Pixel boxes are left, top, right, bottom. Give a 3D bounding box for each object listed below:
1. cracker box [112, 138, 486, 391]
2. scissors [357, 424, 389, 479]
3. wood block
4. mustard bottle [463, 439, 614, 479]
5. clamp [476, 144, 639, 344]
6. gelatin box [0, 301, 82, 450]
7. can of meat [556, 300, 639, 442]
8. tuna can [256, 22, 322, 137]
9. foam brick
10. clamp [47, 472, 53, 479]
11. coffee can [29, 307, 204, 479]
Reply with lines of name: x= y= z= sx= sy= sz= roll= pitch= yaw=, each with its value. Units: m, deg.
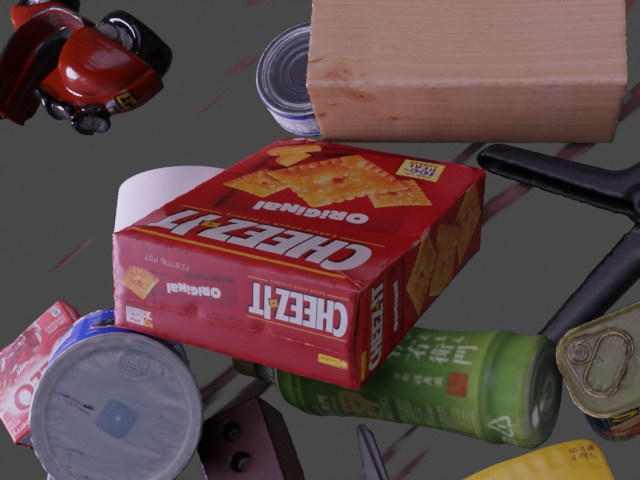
cracker box: x=-0.004 y=0.001 z=0.683 sx=0.164 sy=0.213 sz=0.072 roll=11 pitch=115 yaw=24
scissors: x=0.070 y=0.201 z=0.609 sx=0.096 sy=0.016 sz=0.202 roll=-8 pitch=67 yaw=17
wood block: x=0.101 y=-0.124 z=0.739 sx=0.206 sy=0.090 sz=0.091 roll=0 pitch=69 yaw=9
mustard bottle: x=0.151 y=0.218 z=0.612 sx=0.096 sy=0.058 sz=0.192 roll=-19 pitch=62 yaw=0
clamp: x=0.210 y=-0.023 z=0.706 sx=0.210 sy=0.036 sz=0.164 roll=-21 pitch=61 yaw=9
gelatin box: x=-0.207 y=0.102 z=0.810 sx=0.089 sy=0.030 sz=0.073 roll=-40 pitch=61 yaw=1
can of meat: x=0.199 y=0.077 z=0.641 sx=0.102 sy=0.084 sz=0.057 roll=-24 pitch=62 yaw=9
tuna can: x=-0.006 y=-0.126 z=0.831 sx=0.086 sy=0.033 sz=0.086 roll=-8 pitch=66 yaw=17
foam brick: x=-0.044 y=0.154 z=0.716 sx=0.053 sy=0.051 sz=0.078 roll=-27 pitch=61 yaw=7
clamp: x=-0.204 y=0.224 z=0.754 sx=0.120 sy=0.039 sz=0.171 roll=-30 pitch=57 yaw=18
coffee can: x=-0.132 y=0.102 z=0.701 sx=0.102 sy=0.140 sz=0.103 roll=-1 pitch=93 yaw=-10
